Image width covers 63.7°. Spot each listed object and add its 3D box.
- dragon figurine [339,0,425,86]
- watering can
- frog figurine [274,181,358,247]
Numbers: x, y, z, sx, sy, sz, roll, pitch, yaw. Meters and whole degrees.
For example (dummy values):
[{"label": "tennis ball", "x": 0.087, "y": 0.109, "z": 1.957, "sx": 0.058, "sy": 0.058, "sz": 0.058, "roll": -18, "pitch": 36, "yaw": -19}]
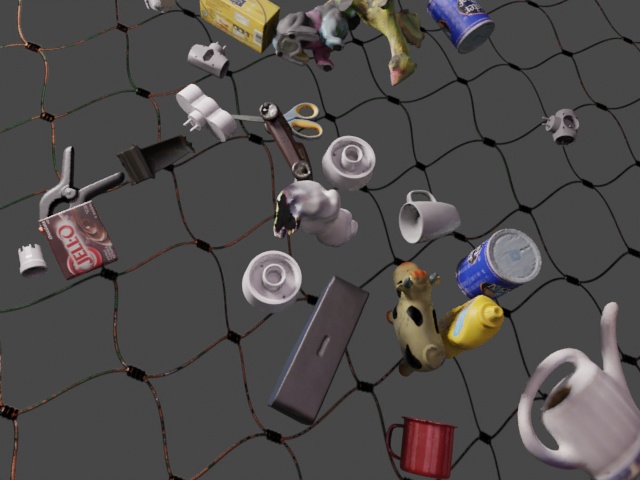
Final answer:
[{"label": "dragon figurine", "x": 0.160, "y": -0.544, "z": 1.195, "sx": 0.121, "sy": 0.418, "sz": 0.240, "roll": -17, "pitch": -29, "yaw": 36}, {"label": "watering can", "x": 0.504, "y": 0.283, "z": 0.923, "sx": 0.352, "sy": 0.226, "sz": 0.102, "roll": -36, "pitch": -11, "yaw": -23}, {"label": "frog figurine", "x": 0.003, "y": -0.048, "z": 0.957, "sx": 0.159, "sy": 0.125, "sz": 0.135, "roll": 0, "pitch": -26, "yaw": -27}]
